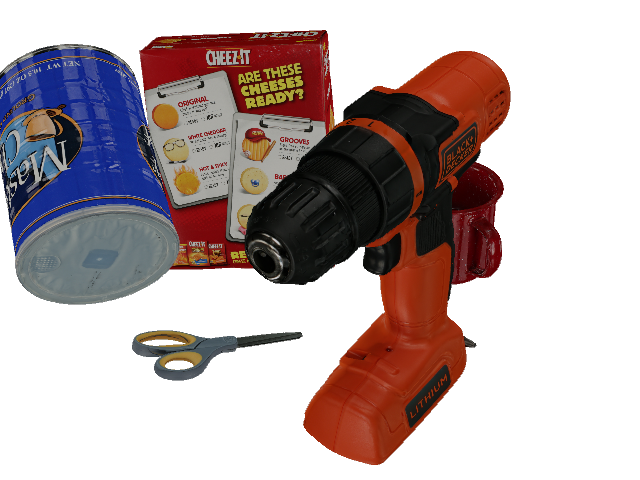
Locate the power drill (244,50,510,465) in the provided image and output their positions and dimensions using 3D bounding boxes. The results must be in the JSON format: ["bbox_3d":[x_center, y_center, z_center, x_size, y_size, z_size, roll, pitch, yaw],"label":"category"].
[{"bbox_3d":[0.029,0.019,0.521,0.057,0.188,0.184,25,43,27],"label":"power drill"}]

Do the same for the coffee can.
[{"bbox_3d":[-0.158,-0.043,0.705,0.102,0.140,0.103,-14,-31,-9],"label":"coffee can"}]

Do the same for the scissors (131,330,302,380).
[{"bbox_3d":[-0.107,0.125,1.186,0.201,0.016,0.096,3,26,-16],"label":"scissors"}]

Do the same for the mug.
[{"bbox_3d":[0.118,-0.010,0.930,0.093,0.081,0.117,-21,38,-26],"label":"mug"}]

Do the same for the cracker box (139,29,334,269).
[{"bbox_3d":[-0.069,-0.082,0.989,0.164,0.214,0.072,-1,23,6],"label":"cracker box"}]
